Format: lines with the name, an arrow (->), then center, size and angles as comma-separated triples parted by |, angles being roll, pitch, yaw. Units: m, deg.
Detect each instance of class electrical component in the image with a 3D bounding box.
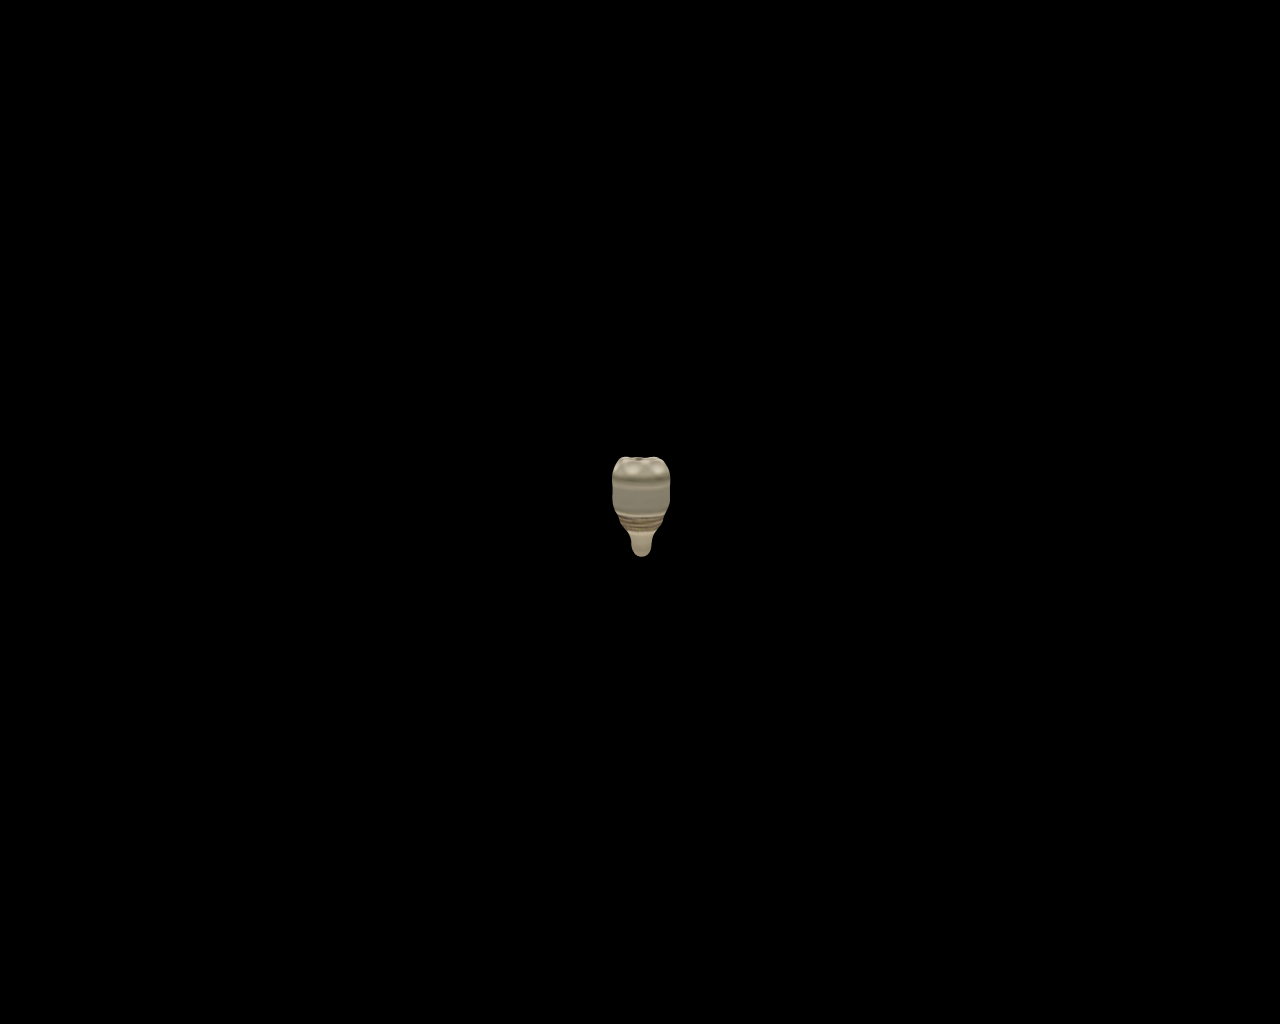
electrical component -> 0.001, -0.003, 0.650 | 0.035, 0.061, 0.035 | 0, 10, 0
